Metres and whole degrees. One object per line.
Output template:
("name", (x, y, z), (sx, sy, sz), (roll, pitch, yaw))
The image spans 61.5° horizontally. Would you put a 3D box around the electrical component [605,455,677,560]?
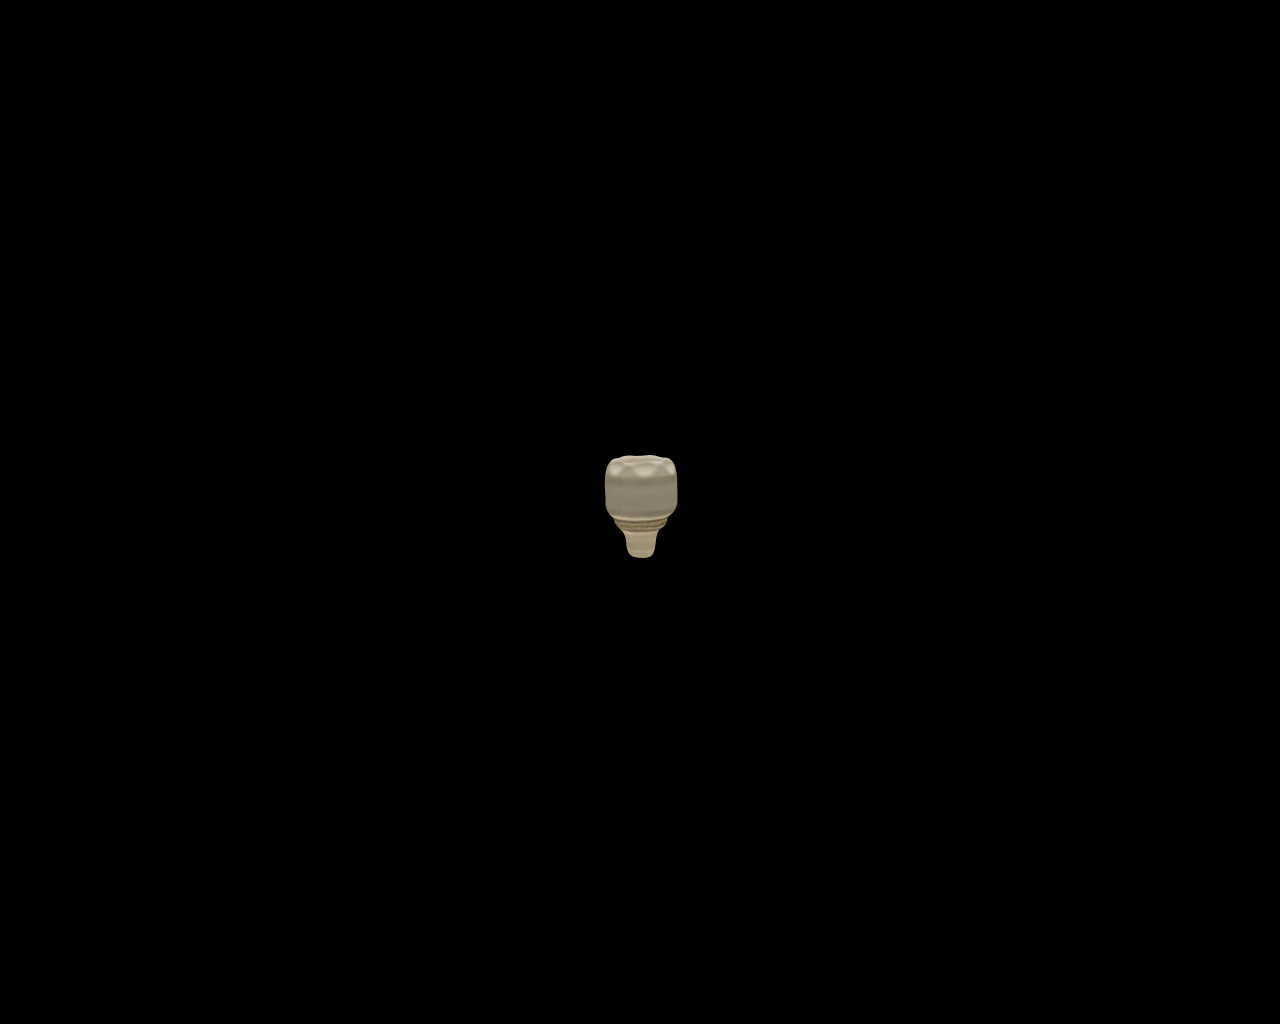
("electrical component", (0.001, -0.003, 0.650), (0.043, 0.062, 0.043), (0, 11, 0))
